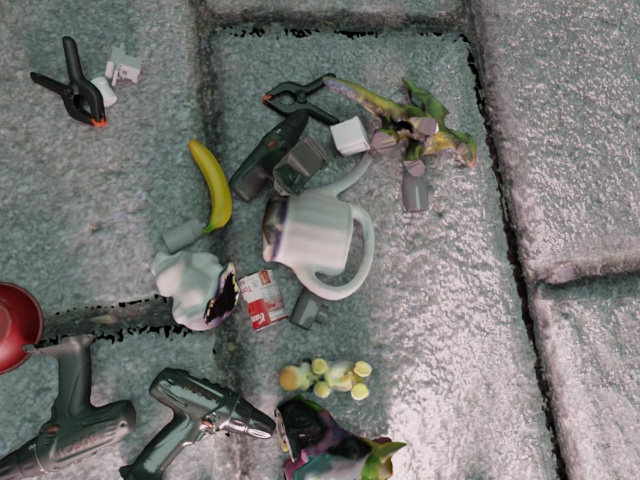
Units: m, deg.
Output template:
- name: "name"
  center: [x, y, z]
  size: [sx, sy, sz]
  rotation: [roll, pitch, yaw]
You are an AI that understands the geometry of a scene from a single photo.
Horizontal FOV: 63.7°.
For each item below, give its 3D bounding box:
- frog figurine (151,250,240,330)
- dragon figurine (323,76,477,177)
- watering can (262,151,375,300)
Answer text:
- name: "frog figurine"
  center: [-0.234, 0.086, 0.936]
  size: [0.160, 0.121, 0.138]
  rotation: [13, 83, 22]
- name: "dragon figurine"
  center: [0.195, -0.273, 1.114]
  size: [0.408, 0.120, 0.248]
  rotation: [35, 36, -13]
- name: "watering can"
  center: [0.003, -0.052, 1.026]
  size: [0.224, 0.102, 0.355]
  rotation: [12, 60, -10]
